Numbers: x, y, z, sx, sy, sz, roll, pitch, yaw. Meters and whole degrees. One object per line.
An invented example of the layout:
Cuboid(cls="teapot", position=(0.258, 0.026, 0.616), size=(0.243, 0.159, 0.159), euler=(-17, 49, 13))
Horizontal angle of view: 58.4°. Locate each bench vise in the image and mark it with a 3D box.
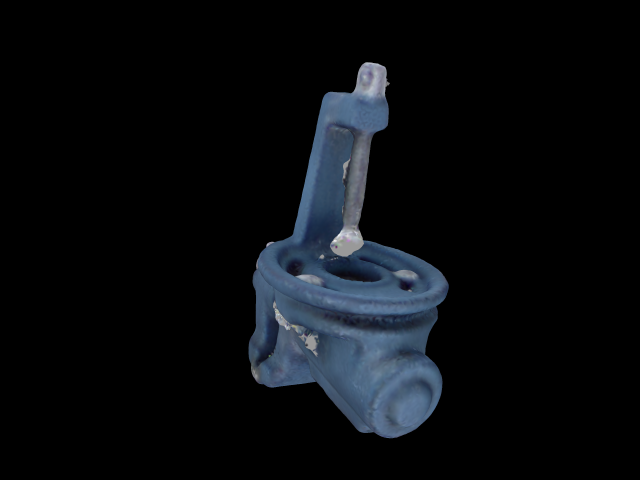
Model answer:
Cuboid(cls="bench vise", position=(-0.005, 0.002, 0.392), size=(0.206, 0.220, 0.122), euler=(2, 3, 45))
